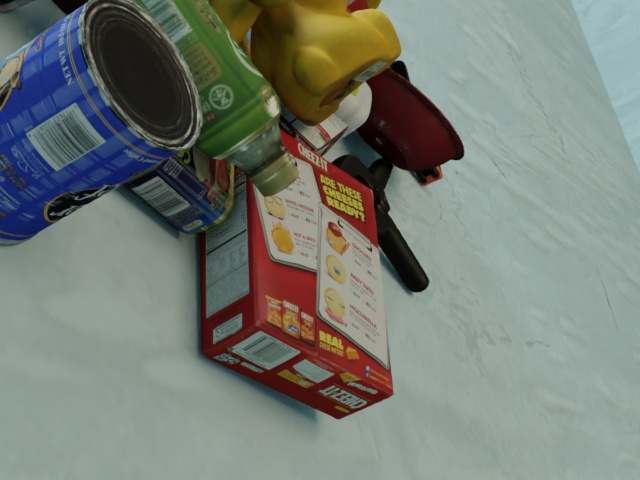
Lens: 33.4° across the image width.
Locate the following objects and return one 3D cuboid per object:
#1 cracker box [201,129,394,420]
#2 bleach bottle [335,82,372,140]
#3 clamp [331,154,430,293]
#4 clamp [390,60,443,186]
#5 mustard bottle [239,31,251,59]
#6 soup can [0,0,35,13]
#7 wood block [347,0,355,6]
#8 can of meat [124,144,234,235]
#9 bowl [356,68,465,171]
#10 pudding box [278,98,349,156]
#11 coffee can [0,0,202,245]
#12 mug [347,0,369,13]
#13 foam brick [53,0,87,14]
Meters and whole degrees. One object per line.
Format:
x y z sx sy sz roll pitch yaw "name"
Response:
-0.022 0.022 0.887 0.164 0.072 0.213 31 41 -39 "cracker box"
-0.044 -0.220 1.095 0.250 0.068 0.102 51 24 -22 "bleach bottle"
0.057 -0.027 1.126 0.209 0.036 0.164 16 53 -66 "clamp"
0.112 -0.155 1.358 0.171 0.039 0.120 65 30 -10 "clamp"
-0.097 -0.188 0.968 0.096 0.058 0.191 46 31 -36 "mustard bottle"
-0.227 -0.218 0.738 0.102 0.069 0.068 63 26 -2 "soup can"
-0.021 -0.335 1.135 0.090 0.090 0.206 42 14 -46 "wood block"
-0.112 -0.065 0.830 0.083 0.058 0.102 44 32 -40 "can of meat"
0.086 -0.129 1.212 0.162 0.055 0.162 42 -8 7 "bowl"
-0.028 -0.116 1.029 0.090 0.039 0.113 43 24 0 "pudding box"
-0.158 -0.070 0.649 0.102 0.140 0.103 43 33 -37 "coffee can"
0.002 -0.263 1.197 0.093 0.082 0.117 41 34 -39 "mug"
-0.175 -0.219 0.826 0.053 0.078 0.051 46 30 -34 "foam brick"
